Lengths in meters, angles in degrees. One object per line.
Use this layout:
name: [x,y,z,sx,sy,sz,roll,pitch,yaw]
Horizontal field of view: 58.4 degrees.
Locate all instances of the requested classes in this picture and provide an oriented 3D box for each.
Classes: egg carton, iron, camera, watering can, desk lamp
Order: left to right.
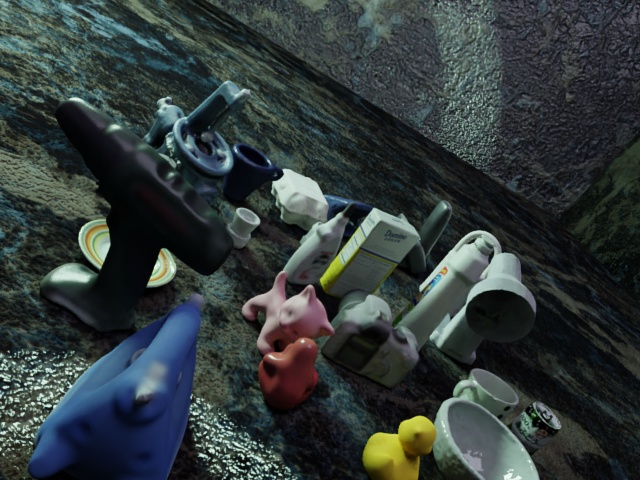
iron: [-0.156,0.120,0.548,0.119,0.141,0.258,31,23,-10]
egg carton: [-0.046,-0.086,1.199,0.107,0.069,0.150,21,27,-32]
camera: [0.082,0.137,0.904,0.143,0.100,0.136,30,23,-14]
watering can: [0.312,0.069,1.238,0.101,0.194,0.173,34,23,-4]
desk lamp: [0.306,0.131,1.084,0.118,0.213,0.203,34,23,-3]

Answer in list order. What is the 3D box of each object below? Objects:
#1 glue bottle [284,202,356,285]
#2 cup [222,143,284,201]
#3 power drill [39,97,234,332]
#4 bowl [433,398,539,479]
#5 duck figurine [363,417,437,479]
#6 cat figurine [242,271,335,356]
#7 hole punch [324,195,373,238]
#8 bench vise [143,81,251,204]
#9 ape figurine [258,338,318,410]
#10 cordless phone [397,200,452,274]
glue bottle: [0.009,0.003,0.967,0.078,0.173,0.037,4,38,-51]
cup: [-0.136,-0.120,1.105,0.118,0.095,0.091,18,28,-35]
power drill: [-0.220,-0.010,0.627,0.230,0.208,0.075,34,23,-5]
bowl: [0.214,0.307,0.793,0.168,0.074,0.167,30,23,-14]
duck figurine: [0.108,0.260,0.719,0.077,0.086,0.105,46,25,24]
cat figurine: [-0.038,0.099,0.787,0.067,0.117,0.127,14,31,-42]
hole punch: [0.056,-0.067,1.277,0.109,0.091,0.101,12,32,-44]
bench vise: [-0.216,-0.196,0.978,0.207,0.219,0.122,40,23,10]
ape figurine: [-0.032,0.159,0.712,0.078,0.092,0.076,34,23,-5]
cordless phone: [0.235,-0.028,1.330,0.094,0.185,0.147,23,26,-28]
